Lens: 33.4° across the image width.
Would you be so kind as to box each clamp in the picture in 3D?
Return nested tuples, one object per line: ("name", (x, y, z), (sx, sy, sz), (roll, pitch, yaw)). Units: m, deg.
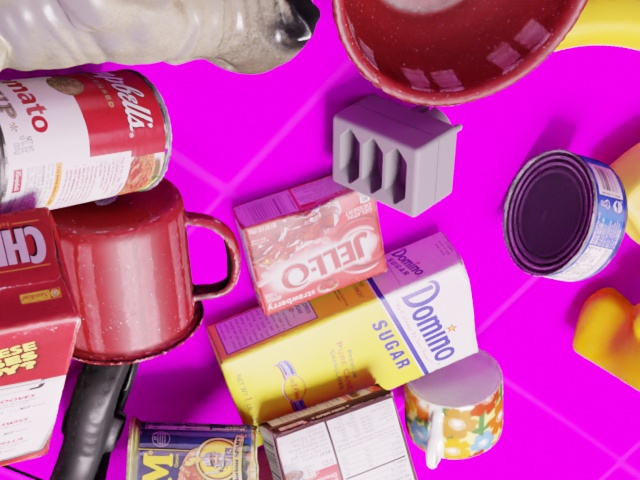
("clamp", (-0.144, 0.120, 0.685), (0.039, 0.120, 0.171), (21, 96, -6))

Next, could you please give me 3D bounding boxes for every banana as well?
("banana", (0.181, -0.130, 0.674), (0.197, 0.037, 0.070), (-5, 142, -18))

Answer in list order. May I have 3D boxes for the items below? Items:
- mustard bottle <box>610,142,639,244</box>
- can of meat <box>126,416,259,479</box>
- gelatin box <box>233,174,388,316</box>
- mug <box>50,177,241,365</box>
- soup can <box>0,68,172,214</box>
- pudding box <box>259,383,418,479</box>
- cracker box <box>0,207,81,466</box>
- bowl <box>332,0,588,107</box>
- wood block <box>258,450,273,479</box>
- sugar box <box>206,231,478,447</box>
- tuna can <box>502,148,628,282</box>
("mustard bottle", (0.288, -0.072, 0.741), (0.192, 0.058, 0.096), (-40, 135, 6))
("can of meat", (-0.084, 0.168, 0.693), (0.084, 0.057, 0.102), (3, 88, -7))
("gelatin box", (-0.004, 0.001, 0.687), (0.089, 0.030, 0.073), (-19, 128, -10))
("mug", (-0.104, 0.011, 0.611), (0.117, 0.093, 0.081), (-2, 120, -1))
("soup can", (-0.137, -0.051, 0.548), (0.102, 0.069, 0.069), (-15, 132, -45))
("pudding box", (0.018, 0.164, 0.716), (0.090, 0.039, 0.113), (-17, 98, -15))
("cracker box", (-0.220, 0.070, 0.554), (0.164, 0.072, 0.214), (-11, 156, -23))
("bowl", (0.073, -0.158, 0.593), (0.162, 0.055, 0.162), (-11, 126, -16))
("wood block", (-0.049, 0.219, 0.781), (0.206, 0.091, 0.090), (-13, 126, -14))
("sugar box", (0.019, 0.069, 0.734), (0.176, 0.048, 0.093), (-21, 132, -6))
("tuna can", (0.162, -0.016, 0.710), (0.033, 0.086, 0.086), (11, 118, -31))
